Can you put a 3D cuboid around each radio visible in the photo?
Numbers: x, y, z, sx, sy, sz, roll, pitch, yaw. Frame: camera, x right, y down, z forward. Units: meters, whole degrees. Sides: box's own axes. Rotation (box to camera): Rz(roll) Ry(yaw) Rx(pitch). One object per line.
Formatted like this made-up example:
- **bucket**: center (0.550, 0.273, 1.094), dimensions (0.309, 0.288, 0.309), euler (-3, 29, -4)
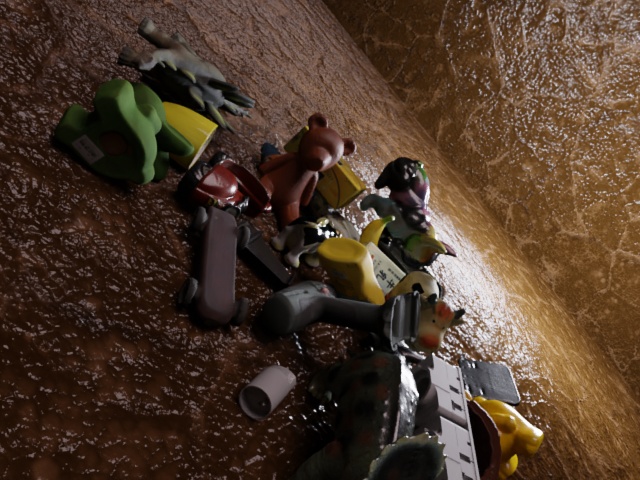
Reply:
- **radio**: center (0.171, 0.067, 1.180), dimensions (0.229, 0.073, 0.131), euler (49, 24, 3)

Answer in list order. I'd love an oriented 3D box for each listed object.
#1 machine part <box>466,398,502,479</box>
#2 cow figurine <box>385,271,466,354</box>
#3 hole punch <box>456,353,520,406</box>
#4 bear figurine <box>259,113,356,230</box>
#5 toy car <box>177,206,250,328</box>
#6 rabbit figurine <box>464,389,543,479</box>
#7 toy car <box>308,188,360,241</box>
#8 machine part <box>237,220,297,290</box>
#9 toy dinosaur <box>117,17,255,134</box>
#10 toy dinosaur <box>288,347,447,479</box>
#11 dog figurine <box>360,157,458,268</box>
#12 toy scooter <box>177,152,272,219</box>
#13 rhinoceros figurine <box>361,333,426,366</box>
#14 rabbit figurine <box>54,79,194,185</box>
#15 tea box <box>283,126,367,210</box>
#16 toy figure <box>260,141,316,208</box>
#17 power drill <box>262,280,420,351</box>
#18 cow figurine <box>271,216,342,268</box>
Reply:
- **machine part**: center (0.188, 0.303, 0.810), dimensions (0.179, 0.056, 0.179), euler (15, 43, -15)
- **cow figurine**: center (0.169, 0.116, 0.882), dimensions (0.085, 0.127, 0.195), euler (30, 25, -8)
- **hole punch**: center (0.323, 0.309, 1.083), dimensions (0.116, 0.092, 0.142), euler (13, 33, -2)
- **bear figurine**: center (-0.029, -0.122, 0.983), dimensions (0.120, 0.196, 0.132), euler (40, 26, -25)
- **toy car**: center (-0.144, 0.033, 0.737), dimensions (0.089, 0.053, 0.202), euler (21, 38, -27)
- **rabbit figurine**: center (0.272, 0.335, 0.912), dimensions (0.173, 0.122, 0.162), euler (-17, 64, -43)
- **toy car**: center (0.018, -0.052, 1.126), dimensions (0.073, 0.056, 0.202), euler (4, 50, -57)
- **machine part**: center (-0.093, 0.025, 0.854), dimensions (0.139, 0.039, 0.084), euler (48, 19, 4)
- **toy dinosaur**: center (-0.220, -0.278, 0.978), dimensions (0.198, 0.105, 0.471), euler (38, 11, -3)
- **toy dinosaur**: center (0.065, 0.213, 0.650), dimensions (0.131, 0.192, 0.405), euler (42, 26, -18)
- **dog figurine**: center (0.208, -0.050, 1.132), dimensions (0.219, 0.191, 0.108), euler (41, 12, 29)
- **toy scooter**: center (-0.144, -0.077, 0.874), dimensions (0.135, 0.075, 0.184), euler (41, 21, -6)
- **rhinoceros figurine**: center (0.117, 0.196, 0.914), dimensions (0.112, 0.073, 0.190), euler (38, 26, 4)
- **rabbit figurine**: center (-0.256, -0.164, 0.762), dimensions (0.159, 0.121, 0.170), euler (44, 27, -26)
- **tea box**: center (0.013, -0.148, 1.106), dimensions (0.169, 0.068, 0.098), euler (51, 16, 3)
- **toy figure**: center (-0.072, -0.135, 1.089), dimensions (0.154, 0.064, 0.058), euler (48, 19, 5)
- **power drill**: center (0.039, 0.098, 0.792), dimensions (0.208, 0.086, 0.232), euler (11, 6, 29)
- **cow figurine**: center (-0.003, -0.004, 0.973), dimensions (0.068, 0.098, 0.167), euler (51, 24, 22)
